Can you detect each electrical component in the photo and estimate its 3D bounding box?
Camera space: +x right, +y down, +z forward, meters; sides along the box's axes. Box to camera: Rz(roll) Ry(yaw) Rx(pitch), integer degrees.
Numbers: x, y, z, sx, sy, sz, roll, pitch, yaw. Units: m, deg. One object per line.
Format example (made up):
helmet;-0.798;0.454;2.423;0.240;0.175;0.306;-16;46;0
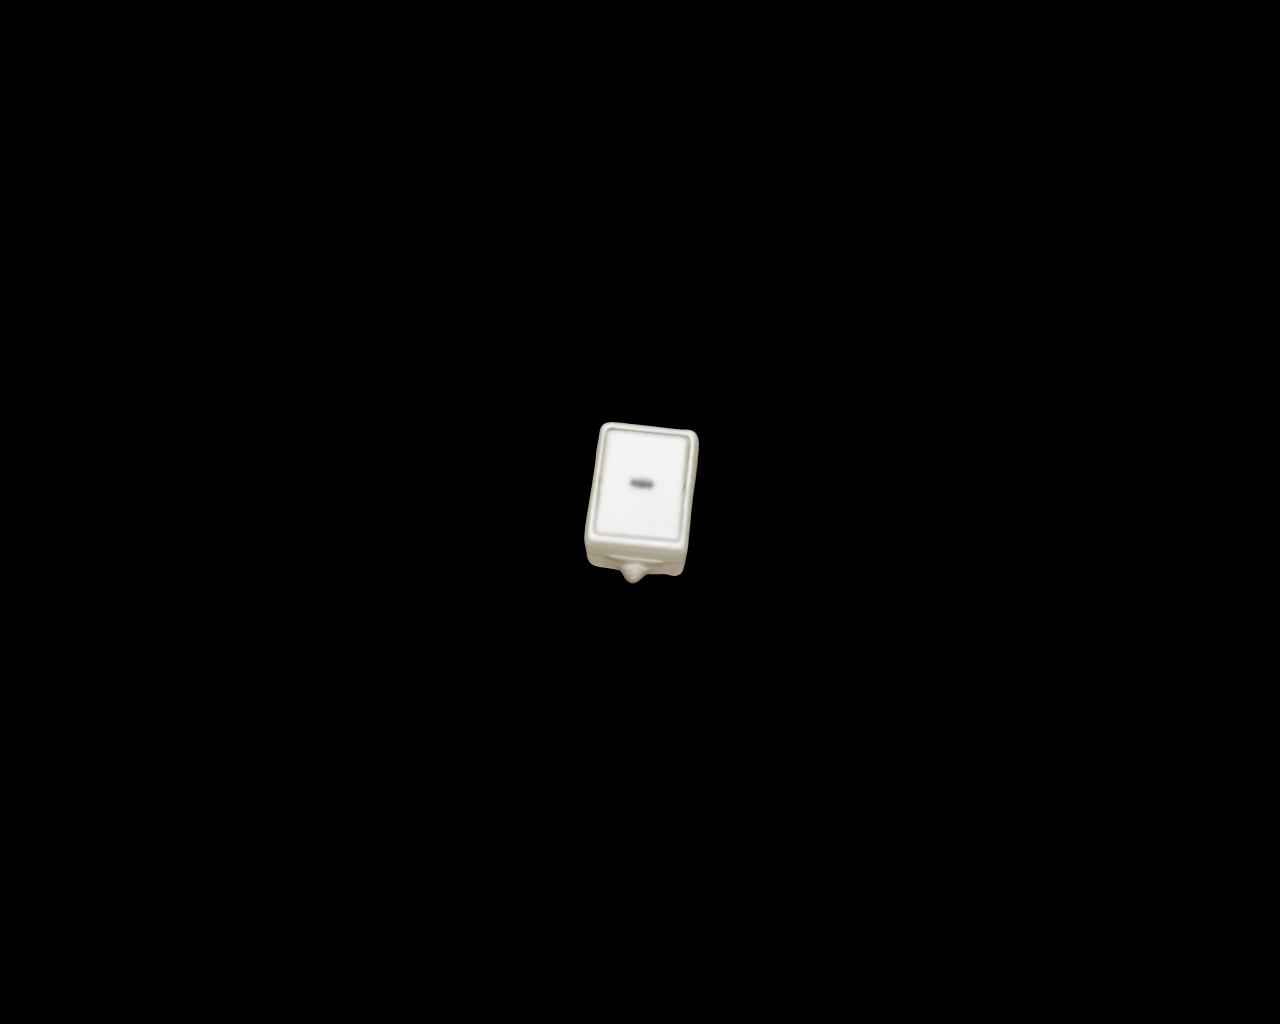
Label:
electrical component;0.001;-0.003;0.650;0.062;0.096;0.061;7;-19;2
